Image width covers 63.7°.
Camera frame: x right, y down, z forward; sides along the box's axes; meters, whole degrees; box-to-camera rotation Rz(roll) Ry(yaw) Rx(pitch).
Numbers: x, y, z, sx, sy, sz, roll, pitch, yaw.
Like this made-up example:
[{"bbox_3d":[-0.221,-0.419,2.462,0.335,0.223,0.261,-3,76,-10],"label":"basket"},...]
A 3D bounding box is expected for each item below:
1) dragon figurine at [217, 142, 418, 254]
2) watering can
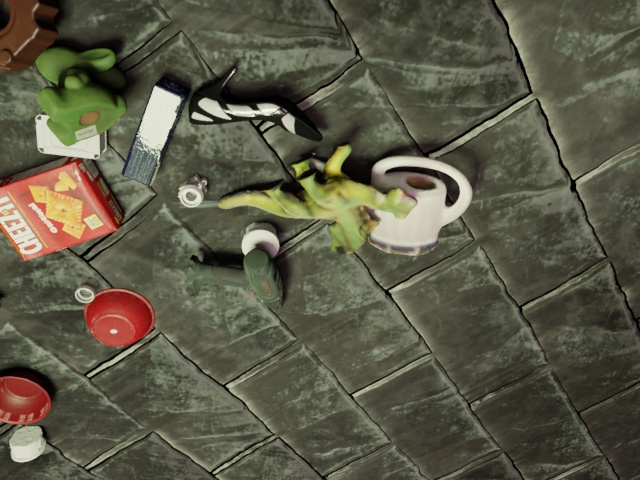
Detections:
[{"bbox_3d":[0.003,-0.053,1.051,0.407,0.239,0.125,-16,32,33],"label":"dragon figurine"},{"bbox_3d":[0.140,-0.079,1.096,0.348,0.219,0.106,5,32,8],"label":"watering can"}]
